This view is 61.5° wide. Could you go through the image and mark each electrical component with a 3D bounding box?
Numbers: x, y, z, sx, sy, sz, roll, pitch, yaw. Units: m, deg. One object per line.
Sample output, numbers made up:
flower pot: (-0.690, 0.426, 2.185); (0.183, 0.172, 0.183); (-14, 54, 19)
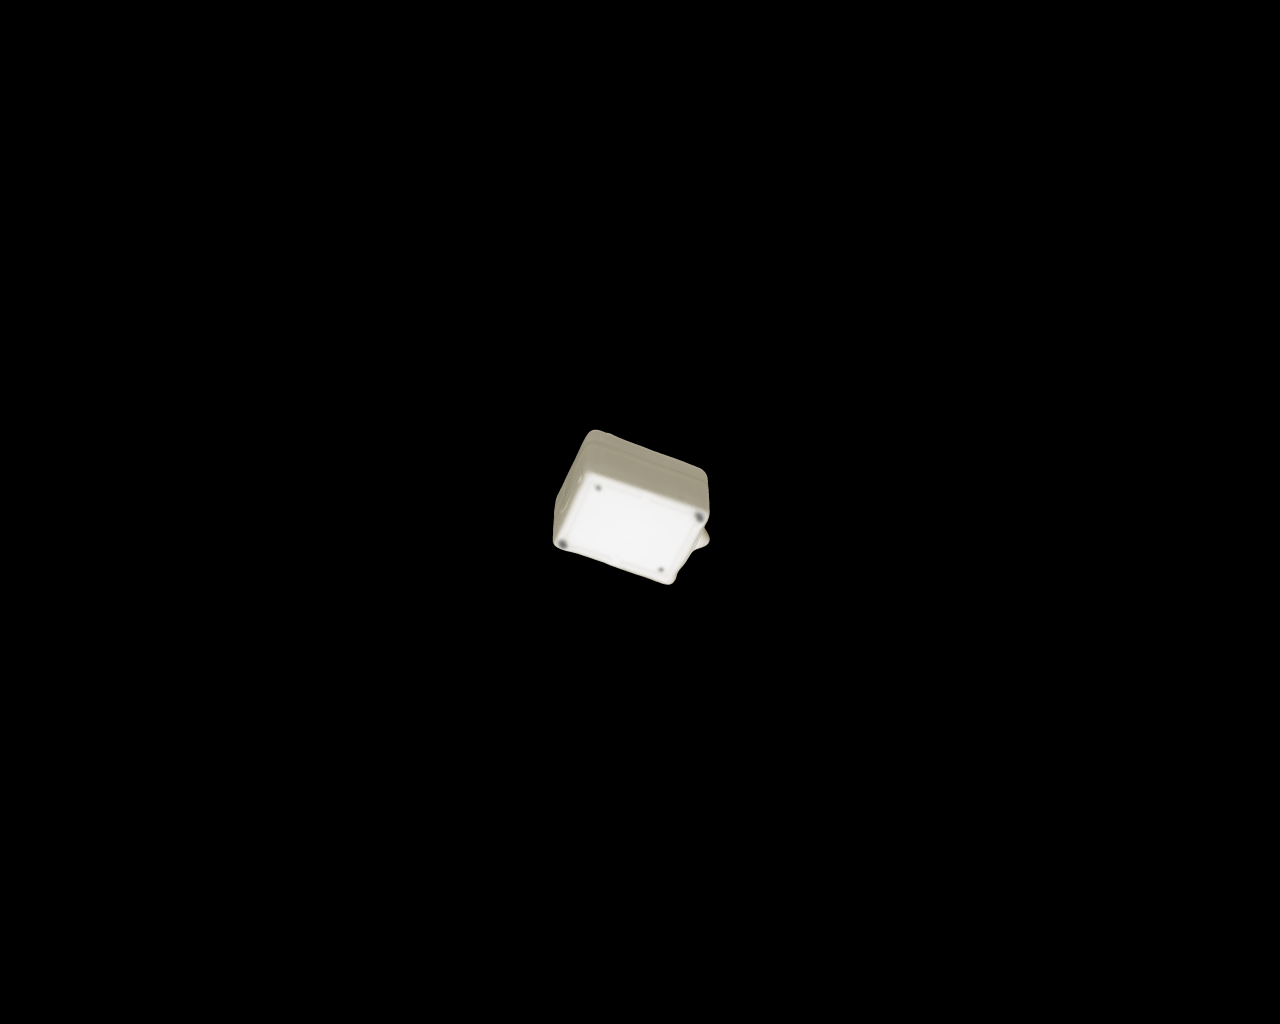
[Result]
electrical component: (0.001, -0.003, 0.650); (0.096, 0.061, 0.061); (20, 31, -13)
